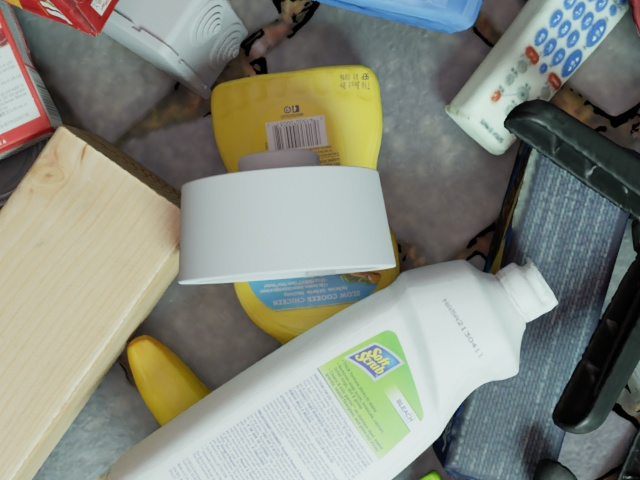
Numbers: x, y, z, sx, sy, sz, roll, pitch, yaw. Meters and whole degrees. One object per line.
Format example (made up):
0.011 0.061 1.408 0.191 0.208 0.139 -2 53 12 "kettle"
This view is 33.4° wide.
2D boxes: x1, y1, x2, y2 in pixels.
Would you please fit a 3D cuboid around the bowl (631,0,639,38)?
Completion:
0.248 -0.140 0.598 0.162 0.055 0.162 0 92 2 "bowl"

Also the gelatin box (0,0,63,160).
-0.195 -0.087 0.595 0.073 0.030 0.089 -24 90 5 "gelatin box"

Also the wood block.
-0.159 0.046 0.604 0.091 0.090 0.206 35 93 0 "wood block"

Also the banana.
-0.031 0.123 0.627 0.198 0.037 0.070 24 100 2 "banana"

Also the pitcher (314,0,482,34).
0.044 -0.234 0.525 0.144 0.149 0.243 10 102 -19 "pitcher"

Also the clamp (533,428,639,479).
0.148 0.187 0.598 0.120 0.039 0.171 7 94 -38 "clamp"

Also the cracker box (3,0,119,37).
-0.167 -0.217 0.551 0.214 0.072 0.164 24 81 27 "cracker box"

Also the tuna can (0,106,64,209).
-0.194 -0.057 0.629 0.086 0.034 0.086 0 92 2 "tuna can"

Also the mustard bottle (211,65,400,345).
-0.004 0.001 0.612 0.096 0.058 0.191 -7 92 4 "mustard bottle"

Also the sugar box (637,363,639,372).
0.275 0.051 0.610 0.176 0.048 0.093 -36 91 2 "sugar box"

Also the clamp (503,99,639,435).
0.182 0.005 0.561 0.209 0.036 0.164 -8 96 -34 "clamp"

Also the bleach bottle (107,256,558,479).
0.015 0.094 0.565 0.251 0.068 0.102 -33 98 8 "bleach bottle"
